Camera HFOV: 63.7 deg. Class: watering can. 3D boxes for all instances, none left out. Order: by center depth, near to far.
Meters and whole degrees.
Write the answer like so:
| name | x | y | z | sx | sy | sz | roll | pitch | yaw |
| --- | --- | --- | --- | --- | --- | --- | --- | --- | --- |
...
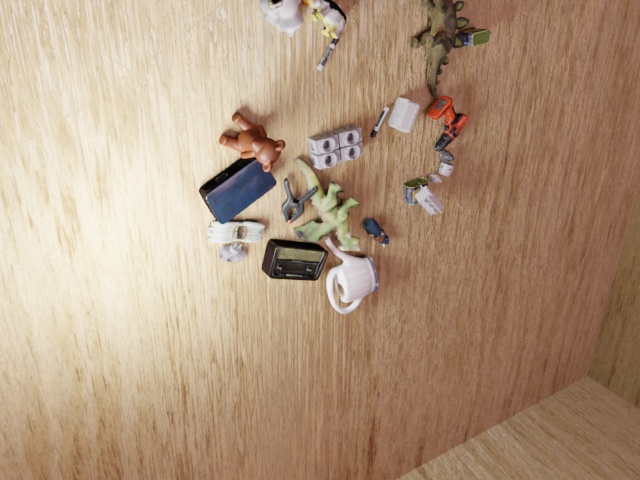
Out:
| name | x | y | z | sx | sy | sz | roll | pitch | yaw |
| --- | --- | --- | --- | --- | --- | --- | --- | --- | --- |
| watering can | 0.121 | 0.120 | 2.014 | 0.226 | 0.105 | 0.343 | -17 | 110 | -27 |

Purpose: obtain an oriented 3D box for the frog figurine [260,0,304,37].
| name | x | y | z | sx | sy | sz | roll | pitch | yaw |
| --- | --- | --- | --- | --- | --- | --- | --- | --- | --- |
| frog figurine | -0.103 | -0.688 | 1.521 | 0.138 | 0.123 | 0.158 | -59 | 165 | -6 |

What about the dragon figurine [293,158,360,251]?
| name | x | y | z | sx | sy | sz | roll | pitch | yaw |
| --- | --- | --- | --- | --- | --- | --- | --- | --- | --- |
| dragon figurine | 0.006 | -0.093 | 1.848 | 0.406 | 0.124 | 0.242 | 35 | 96 | -22 |
